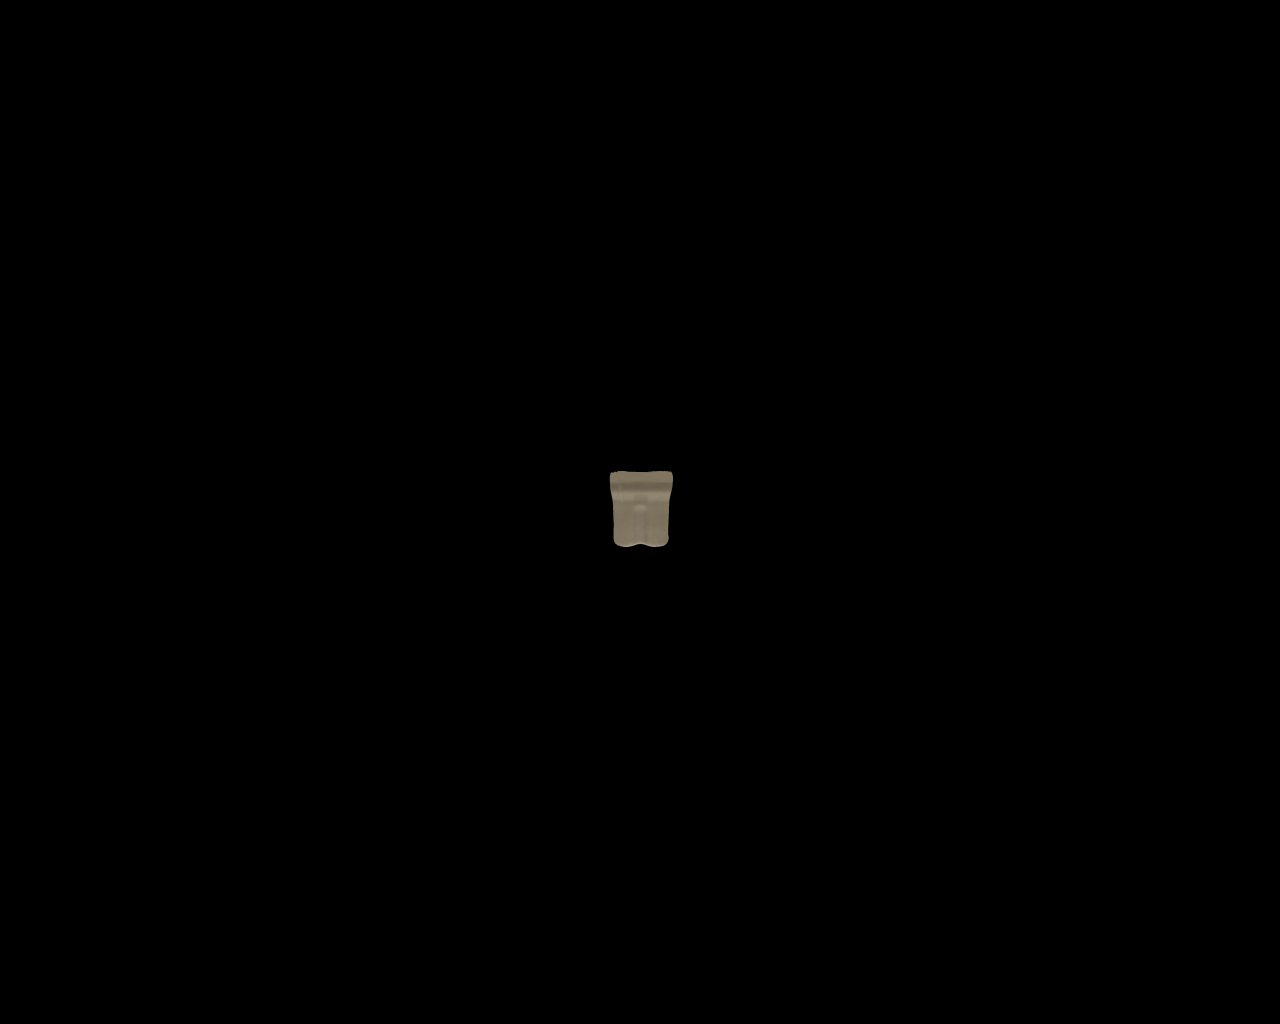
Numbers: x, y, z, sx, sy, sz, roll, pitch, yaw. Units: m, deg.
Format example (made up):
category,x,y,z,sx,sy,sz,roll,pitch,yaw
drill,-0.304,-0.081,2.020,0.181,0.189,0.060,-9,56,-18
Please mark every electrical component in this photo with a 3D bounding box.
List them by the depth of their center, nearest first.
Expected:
category,x,y,z,sx,sy,sz,roll,pitch,yaw
electrical component,0.001,-0.003,0.650,0.040,0.046,0.040,0,0,0
